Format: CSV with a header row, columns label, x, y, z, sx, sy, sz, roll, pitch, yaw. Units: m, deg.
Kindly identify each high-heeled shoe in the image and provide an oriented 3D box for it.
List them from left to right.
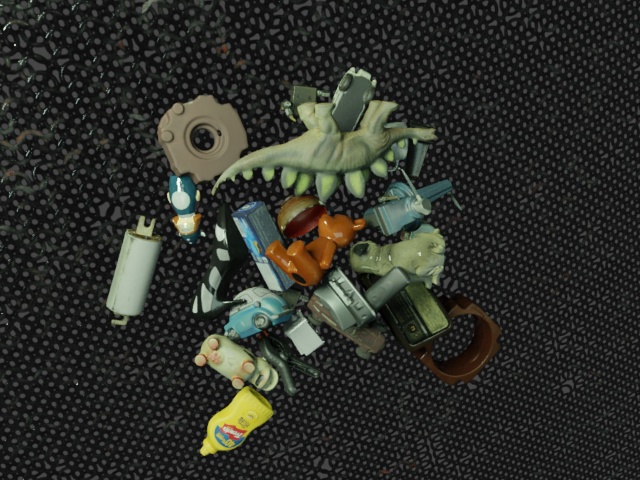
label,x,y,z,sx,sy,sz,roll,pitch,yaw
high-heeled shoe,-0.236,0.051,1.179,0.145,0.086,0.248,-9,88,22

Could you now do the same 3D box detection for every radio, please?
label,x,y,z,sx,sy,sz,roll,pitch,yaw
radio,0.197,0.138,1.265,0.131,0.073,0.229,-32,87,-4

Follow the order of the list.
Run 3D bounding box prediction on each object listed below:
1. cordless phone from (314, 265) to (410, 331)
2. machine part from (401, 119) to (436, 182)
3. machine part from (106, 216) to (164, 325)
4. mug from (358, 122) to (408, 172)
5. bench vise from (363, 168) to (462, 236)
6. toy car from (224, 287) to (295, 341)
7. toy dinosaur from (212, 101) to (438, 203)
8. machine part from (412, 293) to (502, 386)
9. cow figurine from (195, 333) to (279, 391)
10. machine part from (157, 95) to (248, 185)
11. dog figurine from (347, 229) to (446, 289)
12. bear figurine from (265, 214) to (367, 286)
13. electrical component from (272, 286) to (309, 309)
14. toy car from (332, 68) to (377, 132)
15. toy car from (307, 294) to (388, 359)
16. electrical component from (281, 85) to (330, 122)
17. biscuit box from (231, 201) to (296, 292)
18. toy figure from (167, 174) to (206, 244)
label,x,y,z,sx,sy,sz,roll,pitch,yaw
cordless phone,0.091,0.094,1.150,0.184,0.089,0.146,-44,77,28
machine part,0.222,-0.200,1.235,0.084,0.039,0.138,10,101,-24
machine part,-0.385,0.067,1.119,0.079,0.079,0.243,14,100,-19
mug,0.134,-0.207,1.190,0.107,0.081,0.109,1,109,-4
bench vise,0.210,-0.085,1.187,0.241,0.223,0.129,-25,84,-25
toy car,-0.145,0.158,1.201,0.162,0.109,0.103,-24,80,26
toy dinosaur,0.013,-0.178,1.086,0.472,0.105,0.198,-6,103,-9
machine part,0.344,0.252,1.374,0.201,0.087,0.201,42,91,-21
cow figurine,-0.182,0.282,1.227,0.195,0.127,0.085,32,94,-7
machine part,-0.231,-0.200,1.074,0.179,0.056,0.179,0,91,-23
dog figurine,0.160,0.033,1.151,0.191,0.121,0.172,6,149,-2
bear figurine,0.000,-0.001,1.154,0.131,0.120,0.196,49,65,-29
electrical component,-0.074,0.141,1.257,0.094,0.021,0.063,18,100,-21
toy car,0.052,-0.270,1.157,0.073,0.056,0.201,25,96,-14
toy car,0.060,0.192,1.242,0.202,0.053,0.089,33,102,9
electrical component,-0.030,-0.285,1.134,0.102,0.045,0.078,8,105,-18
biscuit box,-0.116,0.014,1.178,0.063,0.059,0.202,-40,116,-35
toy figure,-0.282,-0.061,1.123,0.058,0.064,0.154,-29,119,-54
